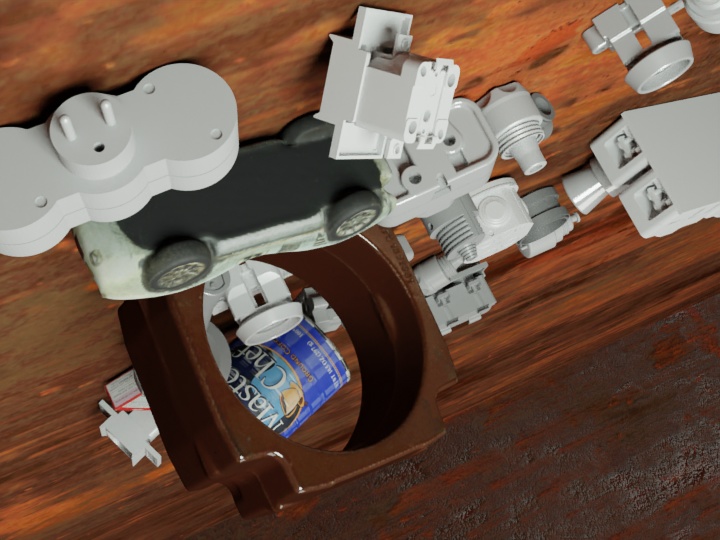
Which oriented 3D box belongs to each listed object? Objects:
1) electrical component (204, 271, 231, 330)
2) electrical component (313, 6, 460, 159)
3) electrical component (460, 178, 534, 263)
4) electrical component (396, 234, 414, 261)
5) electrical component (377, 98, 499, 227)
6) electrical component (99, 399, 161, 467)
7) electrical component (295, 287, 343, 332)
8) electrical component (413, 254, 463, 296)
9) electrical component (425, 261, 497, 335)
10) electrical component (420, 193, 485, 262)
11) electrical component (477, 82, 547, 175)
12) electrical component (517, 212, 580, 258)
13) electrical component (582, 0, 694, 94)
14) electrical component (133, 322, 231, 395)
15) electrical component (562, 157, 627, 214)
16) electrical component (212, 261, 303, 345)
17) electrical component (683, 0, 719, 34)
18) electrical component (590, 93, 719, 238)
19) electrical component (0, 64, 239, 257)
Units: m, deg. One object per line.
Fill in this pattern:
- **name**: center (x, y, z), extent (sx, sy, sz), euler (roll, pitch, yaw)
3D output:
- **electrical component**: center (-0.124, 0.018, 0.810), extent (0.044, 0.044, 0.065), euler (-15, 158, -38)
- **electrical component**: center (0.016, -0.095, 0.573), extent (0.042, 0.064, 0.081), euler (-10, 117, -52)
- **electrical component**: center (0.115, -0.046, 0.983), extent (0.080, 0.051, 0.080), euler (-25, 166, -7)
- **electrical component**: center (0.000, 0.000, 0.930), extent (0.078, 0.058, 0.057), euler (-36, 166, 34)
- **electrical component**: center (0.045, -0.073, 0.754), extent (0.095, 0.053, 0.059), euler (-25, 166, -7)
- **electrical component**: center (-0.219, 0.153, 1.069), extent (0.064, 0.081, 0.042), euler (-45, 174, -23)
- **electrical component**: center (-0.029, 0.038, 1.039), extent (0.055, 0.048, 0.066), euler (-11, 160, -25)
- **electrical component**: center (0.086, -0.001, 1.128), extent (0.061, 0.035, 0.035), euler (-32, 165, 10)
- **electrical component**: center (0.087, 0.039, 1.213), extent (0.121, 0.063, 0.078), euler (-22, 165, -18)
- **electrical component**: center (0.070, -0.044, 0.848), extent (0.043, 0.081, 0.043), euler (-25, 166, -7)
- **electrical component**: center (0.110, -0.098, 0.763), extent (0.043, 0.062, 0.043), euler (-24, 165, -7)
- **electrical component**: center (0.203, -0.043, 1.172), extent (0.078, 0.040, 0.040), euler (-23, 166, -11)
- **electrical component**: center (0.192, -0.153, 0.724), extent (0.066, 0.055, 0.048), euler (-31, 166, 17)
- **electrical component**: center (-0.151, 0.080, 0.902), extent (0.080, 0.080, 0.051), euler (-21, 170, -21)
- **electrical component**: center (0.234, -0.087, 1.059), extent (0.055, 0.045, 0.045), euler (-33, 165, 24)
- **electrical component**: center (-0.081, 0.025, 0.872), extent (0.078, 0.057, 0.058), euler (-25, 166, -5)
- **electrical component**: center (0.238, -0.185, 0.723), extent (0.040, 0.040, 0.078), euler (-33, 165, 23)
- **electrical component**: center (0.315, -0.102, 1.027), extent (0.186, 0.105, 0.060), euler (-16, 162, -37)
- **electrical component**: center (-0.124, -0.059, 0.504), extent (0.138, 0.052, 0.073), euler (-23, 165, -12)
